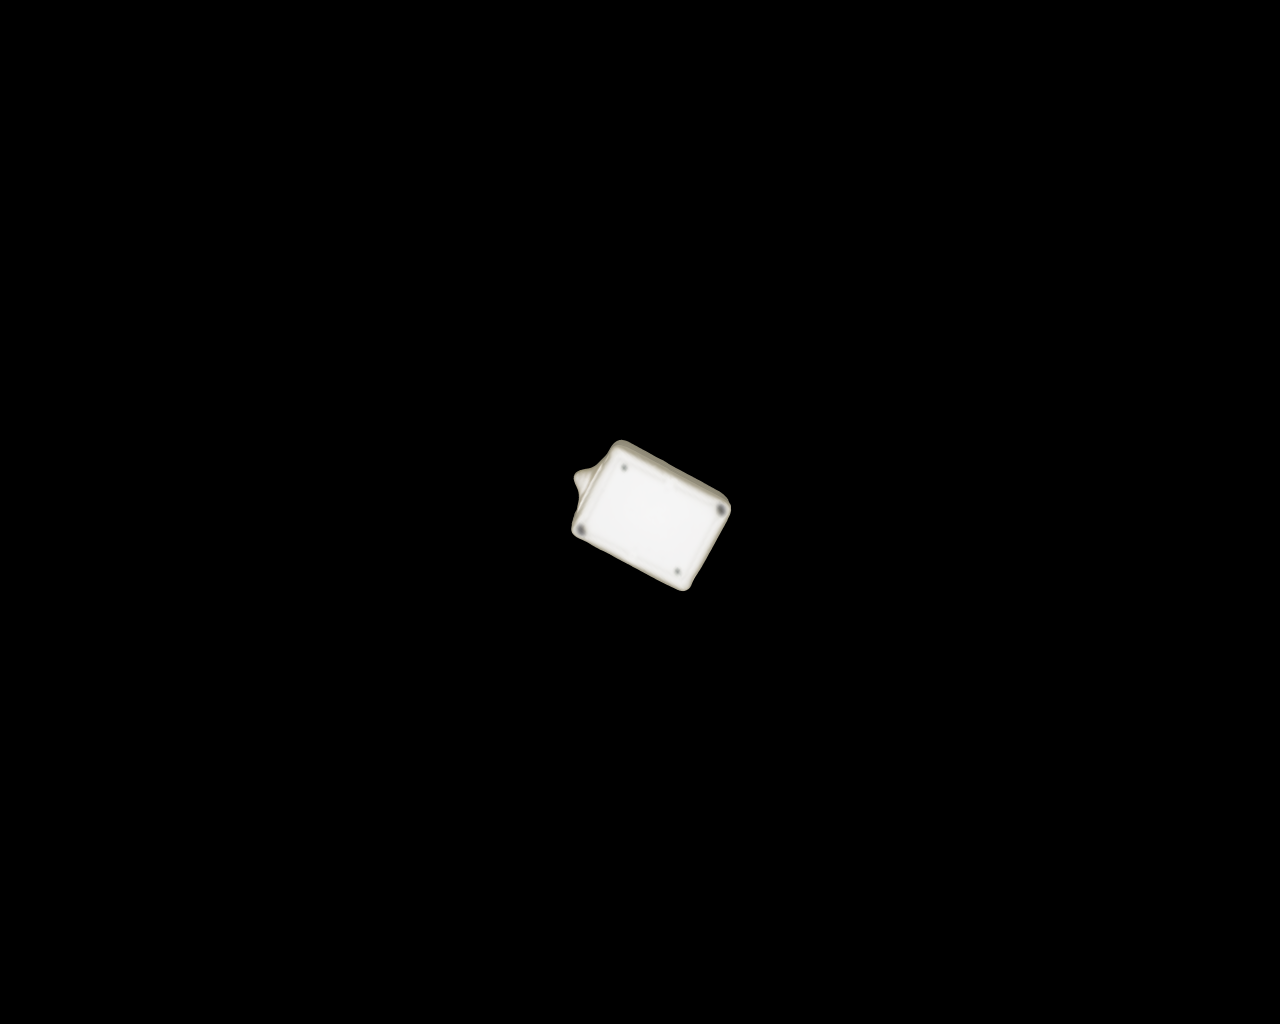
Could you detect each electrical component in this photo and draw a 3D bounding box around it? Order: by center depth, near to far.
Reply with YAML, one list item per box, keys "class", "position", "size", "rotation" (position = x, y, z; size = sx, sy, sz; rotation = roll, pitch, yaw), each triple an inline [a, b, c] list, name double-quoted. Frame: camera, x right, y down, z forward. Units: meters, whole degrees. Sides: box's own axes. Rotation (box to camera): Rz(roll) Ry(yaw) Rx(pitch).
- class: "electrical component"
  position: [0.001, -0.003, 0.650]
  size: [0.096, 0.061, 0.061]
  rotation: [28, 7, -4]
